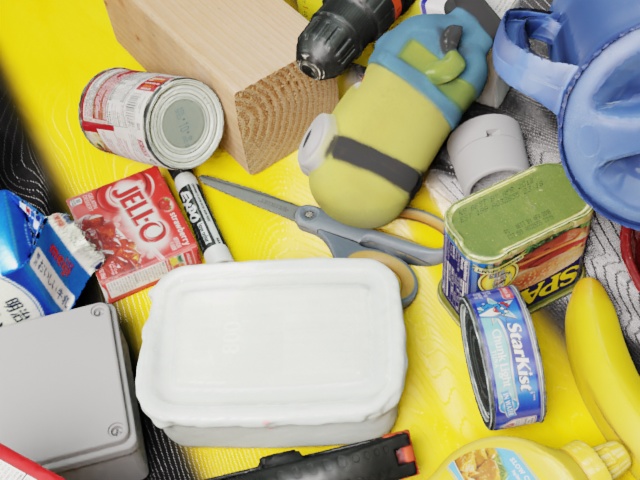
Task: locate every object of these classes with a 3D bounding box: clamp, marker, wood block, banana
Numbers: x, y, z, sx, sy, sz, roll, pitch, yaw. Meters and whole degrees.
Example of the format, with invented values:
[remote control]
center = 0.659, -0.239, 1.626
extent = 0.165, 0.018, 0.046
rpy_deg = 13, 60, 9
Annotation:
[clamp]
center = -0.024, 0.140, 0.603
extent = 0.171, 0.120, 0.039
rpy_deg = -15, 88, -7
[marker]
center = -0.091, -0.023, 0.789
extent = 0.020, 0.020, 0.121
rpy_deg = -20, 53, -10
[wood block]
center = -0.083, -0.157, 0.848
extent = 0.090, 0.090, 0.206
rpy_deg = -33, 55, -19
[banana]
center = 0.199, 0.104, 0.651
extent = 0.069, 0.037, 0.198
rpy_deg = -15, 51, -28

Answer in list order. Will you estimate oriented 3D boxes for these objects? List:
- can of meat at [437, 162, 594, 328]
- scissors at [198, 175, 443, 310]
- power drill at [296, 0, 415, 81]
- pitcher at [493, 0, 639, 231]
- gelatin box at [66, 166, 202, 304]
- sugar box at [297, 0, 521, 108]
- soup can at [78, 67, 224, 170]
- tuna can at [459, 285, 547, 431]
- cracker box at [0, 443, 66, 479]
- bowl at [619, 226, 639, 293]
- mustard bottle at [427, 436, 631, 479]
[can of meat]
center = 0.129, 0.004, 0.702
extent = 0.102, 0.084, 0.057
rpy_deg = -25, 54, -13
[scissors]
center = -0.005, 0.001, 0.763
extent = 0.202, 0.016, 0.096
rpy_deg = 8, 54, 13
[power drill]
center = -0.015, -0.209, 0.788
extent = 0.188, 0.057, 0.184
rpy_deg = 27, 62, 20
[pitcher]
center = 0.205, -0.118, 0.713
extent = 0.145, 0.149, 0.242
rpy_deg = -25, 21, 17
[gelatin box]
center = -0.135, -0.006, 0.774
extent = 0.073, 0.030, 0.089
rpy_deg = -22, 54, -11
[sugar box]
center = 0.067, -0.170, 0.838
extent = 0.176, 0.093, 0.048
rpy_deg = 23, 62, 23
[soup can]
center = -0.126, -0.091, 0.791
extent = 0.068, 0.068, 0.102
rpy_deg = -42, 34, -24
[tuna can]
center = 0.110, 0.072, 0.651
extent = 0.034, 0.086, 0.086
rpy_deg = -11, 52, 0
[cracker box]
center = -0.099, 0.188, 0.535
extent = 0.214, 0.164, 0.072
rpy_deg = 21, 59, 21
[bowl]
center = 0.273, 0.021, 0.691
extent = 0.162, 0.055, 0.162
rpy_deg = -3, 52, 4
[mustard bottle]
center = 0.093, 0.165, 0.597
extent = 0.191, 0.058, 0.096
rpy_deg = -26, 60, -14
